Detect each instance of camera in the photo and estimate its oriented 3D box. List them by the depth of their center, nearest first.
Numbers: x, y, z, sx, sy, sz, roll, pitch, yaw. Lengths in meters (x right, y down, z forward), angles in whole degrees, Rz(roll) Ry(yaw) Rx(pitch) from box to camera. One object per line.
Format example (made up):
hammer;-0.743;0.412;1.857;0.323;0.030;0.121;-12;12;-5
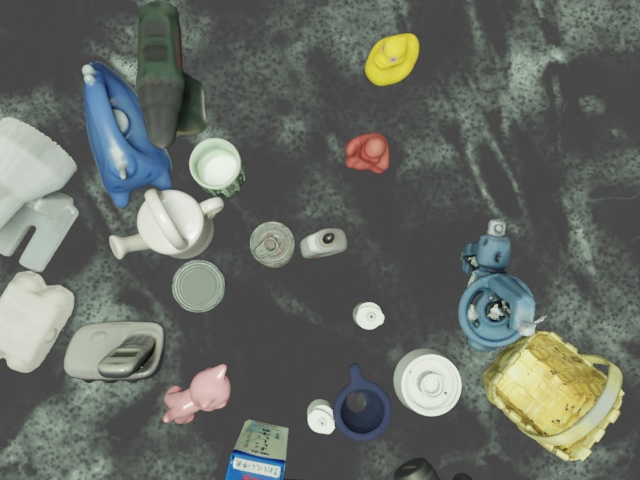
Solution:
camera;0.189;0.417;0.908;0.143;0.100;0.137;-27;87;-5

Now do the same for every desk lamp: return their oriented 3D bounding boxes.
desk lamp;-0.446;-0.060;0.858;0.118;0.213;0.203;28;84;0

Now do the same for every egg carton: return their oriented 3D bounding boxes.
egg carton;-0.465;0.131;0.913;0.107;0.069;0.150;27;84;0

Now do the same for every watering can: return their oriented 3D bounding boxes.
watering can;-0.231;-0.021;0.876;0.101;0.194;0.173;42;85;1

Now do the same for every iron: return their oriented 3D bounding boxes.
iron;-0.332;-0.190;0.911;0.118;0.141;0.258;-22;87;-4

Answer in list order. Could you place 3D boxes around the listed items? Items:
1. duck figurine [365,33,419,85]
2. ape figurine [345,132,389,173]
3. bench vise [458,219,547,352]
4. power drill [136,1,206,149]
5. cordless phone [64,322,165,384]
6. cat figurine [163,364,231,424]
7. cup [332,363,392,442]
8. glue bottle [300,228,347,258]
duck figurine;0.127;-0.319;0.973;0.104;0.086;0.077;-40;88;-5
ape figurine;0.085;-0.148;0.954;0.076;0.092;0.078;-42;88;-5
bench vise;0.267;0.074;0.881;0.121;0.219;0.207;-15;86;-4
power drill;-0.230;-0.232;0.886;0.075;0.208;0.230;-6;85;-3
cordless phone;-0.319;0.174;0.859;0.147;0.185;0.094;-3;85;-3
cat figurine;-0.188;0.245;0.894;0.128;0.117;0.067;-31;87;-5
cup;0.060;0.253;0.918;0.091;0.095;0.118;-11;86;-4
glue bottle;0.008;0.003;0.897;0.078;0.173;0.037;-14;86;-4
